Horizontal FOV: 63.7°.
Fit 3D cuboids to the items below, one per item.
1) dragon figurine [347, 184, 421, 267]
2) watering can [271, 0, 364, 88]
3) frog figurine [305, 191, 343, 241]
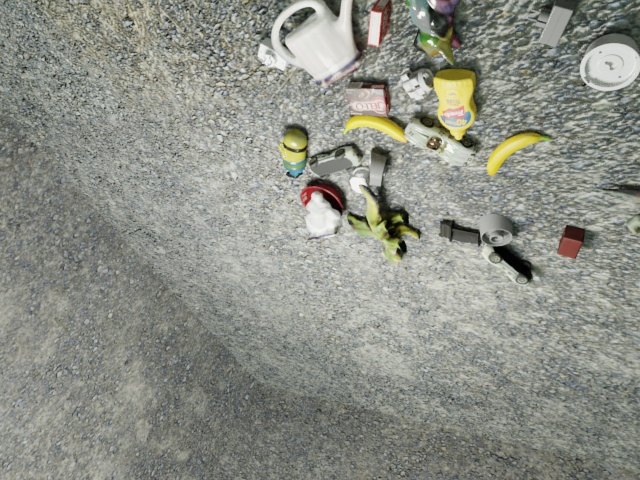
[{"bbox_3d":[0.181,-0.047,1.742,0.242,0.124,0.404,-2,-43,50],"label":"dragon figurine"},{"bbox_3d":[0.027,-0.503,1.261,0.345,0.106,0.221,-13,-51,45],"label":"watering can"},{"bbox_3d":[0.005,-0.088,1.741,0.123,0.159,0.137,-14,5,-38],"label":"frog figurine"}]
